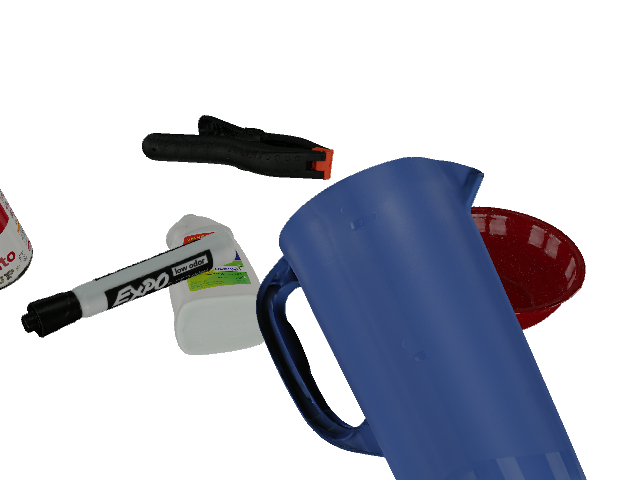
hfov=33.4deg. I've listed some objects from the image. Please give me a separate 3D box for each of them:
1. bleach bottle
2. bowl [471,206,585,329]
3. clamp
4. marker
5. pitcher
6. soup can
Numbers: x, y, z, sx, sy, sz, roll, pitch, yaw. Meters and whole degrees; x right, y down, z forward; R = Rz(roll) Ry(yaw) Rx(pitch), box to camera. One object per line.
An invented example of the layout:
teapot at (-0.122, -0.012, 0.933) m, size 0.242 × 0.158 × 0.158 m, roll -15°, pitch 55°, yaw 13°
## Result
bleach bottle at (-0.130, 0.034, 1.178) m, size 0.102 × 0.068 × 0.251 m, roll -5°, pitch 26°, yaw -16°
bowl at (0.151, 0.035, 0.953) m, size 0.162 × 0.055 × 0.162 m, roll 1°, pitch 35°, yaw -1°
clamp at (-0.075, -0.083, 0.984) m, size 0.172 × 0.039 × 0.120 m, roll 13°, pitch 26°, yaw 29°
marker at (-0.100, 0.022, 0.564) m, size 0.120 × 0.020 × 0.020 m, roll -22°, pitch 11°, yaw -30°
pitcher at (0.066, 0.081, 0.708) m, size 0.144 × 0.243 × 0.149 m, roll -13°, pitch -23°, yaw -26°
soup can at (-0.281, -0.014, 0.855) m, size 0.068 × 0.068 × 0.102 m, roll 0°, pitch -41°, yaw 14°
